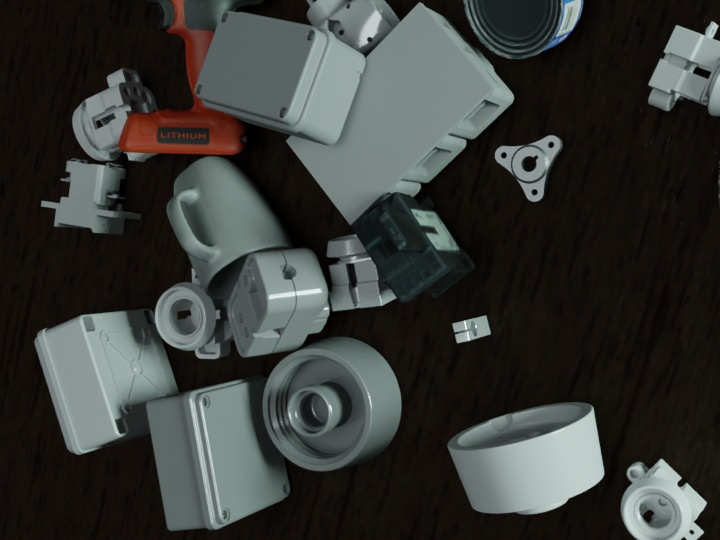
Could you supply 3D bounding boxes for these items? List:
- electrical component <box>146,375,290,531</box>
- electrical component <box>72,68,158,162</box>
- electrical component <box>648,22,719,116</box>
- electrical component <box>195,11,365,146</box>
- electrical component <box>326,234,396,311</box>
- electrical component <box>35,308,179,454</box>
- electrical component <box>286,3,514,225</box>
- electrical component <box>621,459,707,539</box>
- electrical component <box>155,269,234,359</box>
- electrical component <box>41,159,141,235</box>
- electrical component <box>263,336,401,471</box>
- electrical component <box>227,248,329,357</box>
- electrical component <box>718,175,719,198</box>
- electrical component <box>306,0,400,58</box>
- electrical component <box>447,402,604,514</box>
[{"bbox_3d":[-0.115,0.149,0.886,0.056,0.109,0.108,-12,87,28],"label":"electrical component"},{"bbox_3d":[-0.215,-0.130,0.949,0.057,0.058,0.078,-20,84,22],"label":"electrical component"},{"bbox_3d":[0.238,-0.135,0.741,0.055,0.048,0.066,30,104,29],"label":"electrical component"},{"bbox_3d":[-0.063,-0.147,0.815,0.113,0.057,0.078,21,91,38],"label":"electrical component"},{"bbox_3d":[0.000,0.000,0.860,0.066,0.048,0.055,-7,97,25],"label":"electrical component"},{"bbox_3d":[-0.214,0.093,0.930,0.056,0.109,0.108,-22,83,22],"label":"electrical component"},{"bbox_3d":[0.032,-0.115,0.829,0.150,0.062,0.089,-43,73,20],"label":"electrical component"},{"bbox_3d":[0.212,0.167,0.761,0.066,0.055,0.048,45,109,17],"label":"electrical component"},{"bbox_3d":[-0.138,0.038,0.920,0.058,0.057,0.078,-1,92,25],"label":"electrical component"},{"bbox_3d":[-0.242,-0.067,0.973,0.081,0.042,0.063,9,94,24],"label":"electrical component"},{"bbox_3d":[-0.028,0.110,0.869,0.108,0.060,0.108,1,93,25],"label":"electrical component"},{"bbox_3d":[-0.064,0.026,0.865,0.095,0.059,0.053,-59,44,51],"label":"electrical component"},{"bbox_3d":[0.282,-0.047,0.696,0.100,0.100,0.048,34,93,20],"label":"electrical component"},{"bbox_3d":[-0.017,-0.196,0.859,0.077,0.043,0.079,-36,77,22],"label":"electrical component"},{"bbox_3d":[0.123,0.141,0.776,0.108,0.108,0.060,-15,92,25],"label":"electrical component"}]
